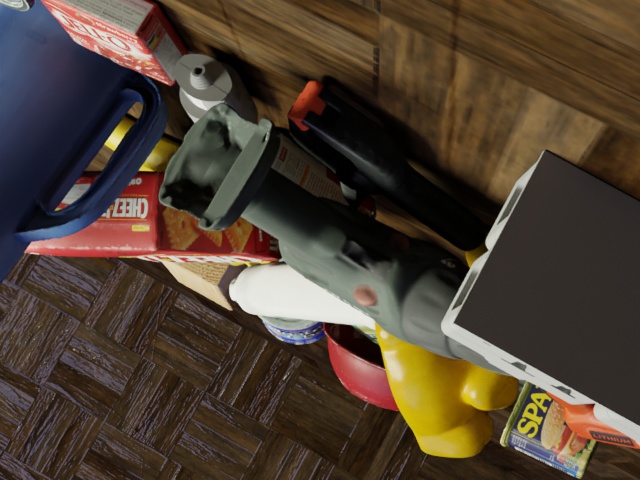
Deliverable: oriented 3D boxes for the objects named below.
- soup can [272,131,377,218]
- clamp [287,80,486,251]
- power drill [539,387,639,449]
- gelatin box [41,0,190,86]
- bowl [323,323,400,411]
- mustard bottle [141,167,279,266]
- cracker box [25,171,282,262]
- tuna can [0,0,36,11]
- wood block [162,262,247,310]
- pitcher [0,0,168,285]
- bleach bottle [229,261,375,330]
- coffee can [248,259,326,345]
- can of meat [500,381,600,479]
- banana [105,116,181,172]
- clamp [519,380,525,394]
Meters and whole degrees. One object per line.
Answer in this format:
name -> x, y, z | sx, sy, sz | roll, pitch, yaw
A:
soup can -> -0.016, -0.032, 0.825 | 0.102, 0.068, 0.069 | 34, 169, -24
clamp -> 0.026, -0.050, 0.707 | 0.120, 0.039, 0.171 | 12, 158, 46
power drill -> 0.233, 0.119, 0.905 | 0.185, 0.057, 0.187 | 7, 156, 48
gelatin box -> -0.139, -0.145, 0.715 | 0.089, 0.030, 0.073 | 26, 169, 17
bowl -> 0.073, 0.137, 1.135 | 0.162, 0.055, 0.162 | 17, -167, -4
mustard bottle -> -0.115, -0.021, 1.138 | 0.192, 0.058, 0.096 | 29, 173, 32
cracker box -> -0.151, -0.017, 0.954 | 0.164, 0.072, 0.213 | 1, 177, 26
tuna can -> -0.221, -0.190, 0.709 | 0.086, 0.033, 0.086 | 28, 170, 5
wood block -> -0.133, 0.015, 1.321 | 0.090, 0.091, 0.206 | 28, 170, 6
pitcher -> -0.238, -0.058, 0.808 | 0.145, 0.242, 0.149 | 38, 162, -27
bleach bottle -> -0.004, 0.045, 0.977 | 0.102, 0.068, 0.251 | 0, 178, -41
coffee can -> -0.026, 0.060, 1.209 | 0.103, 0.103, 0.140 | 28, 170, 8
can of meat -> 0.236, 0.172, 1.043 | 0.084, 0.102, 0.057 | 23, 170, 20
banana -> -0.161, -0.089, 1.033 | 0.198, 0.037, 0.069 | 27, 170, 12
clamp -> 0.223, 0.148, 1.145 | 0.210, 0.036, 0.164 | 25, 170, 40
